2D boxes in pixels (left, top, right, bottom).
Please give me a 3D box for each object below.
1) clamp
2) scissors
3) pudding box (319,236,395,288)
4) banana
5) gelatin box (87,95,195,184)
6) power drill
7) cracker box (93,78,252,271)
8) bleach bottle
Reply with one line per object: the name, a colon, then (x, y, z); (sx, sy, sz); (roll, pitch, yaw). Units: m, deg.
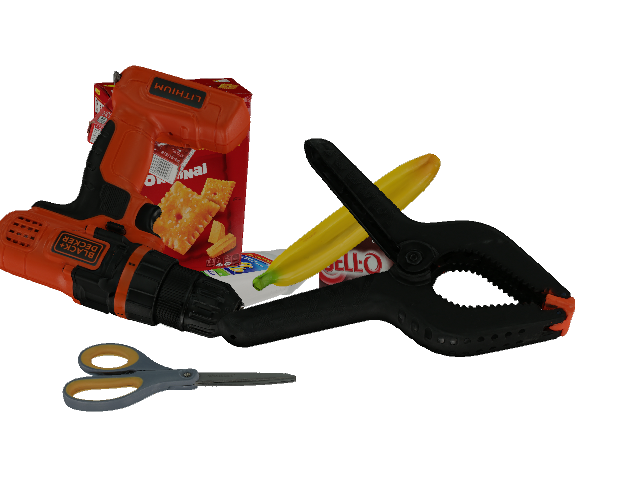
clamp: (0.049, 0.027, 0.667); (0.210, 0.164, 0.036); (22, -30, 17)
scissors: (-0.132, 0.115, 0.961); (0.201, 0.016, 0.096); (-8, 32, -18)
pudding box: (0.051, 0.031, 1.170); (0.114, 0.090, 0.039); (10, 18, 34)
banana: (0.027, -0.012, 0.962); (0.198, 0.037, 0.069); (-37, 6, 4)
gelatin box: (-0.154, -0.100, 0.958); (0.089, 0.073, 0.030); (27, -45, -1)
power drill: (-0.118, -0.030, 0.770); (0.184, 0.187, 0.057); (19, -31, 7)
cracker box: (-0.166, -0.067, 1.192); (0.163, 0.214, 0.072); (-7, 26, -27)
bleach bottle: (-0.114, 0.049, 1.397); (0.250, 0.068, 0.103); (-13, 28, -42)
